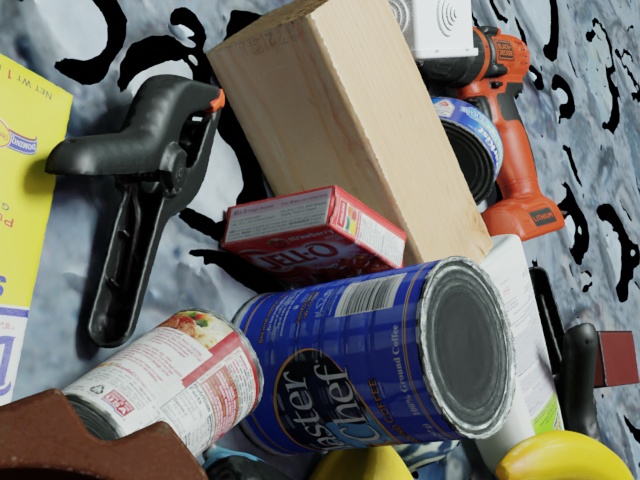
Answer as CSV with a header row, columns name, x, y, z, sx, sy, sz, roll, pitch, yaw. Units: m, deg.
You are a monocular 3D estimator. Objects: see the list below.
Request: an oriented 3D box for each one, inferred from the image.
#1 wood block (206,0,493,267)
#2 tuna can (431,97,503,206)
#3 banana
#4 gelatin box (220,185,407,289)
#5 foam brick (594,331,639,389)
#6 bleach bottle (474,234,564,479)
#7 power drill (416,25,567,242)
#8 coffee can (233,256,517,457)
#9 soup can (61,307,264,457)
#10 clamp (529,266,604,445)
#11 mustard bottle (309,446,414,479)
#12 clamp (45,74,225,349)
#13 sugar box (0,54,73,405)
name,x,y,z,sx,sy,sz,roll,pitch,yaw
wood block,0.023,-0.056,0.702,0.090,0.090,0.206,-47,117,-48
tuna can,0.093,-0.063,0.798,0.086,0.086,0.033,57,39,-24
banana,0.197,0.182,0.809,0.197,0.037,0.069,38,58,-39
gelatin box,-0.004,0.001,0.648,0.073,0.089,0.030,33,57,-43
foam brick,0.252,0.111,0.980,0.078,0.053,0.051,6,75,-52
bleach bottle,0.147,0.128,0.833,0.102,0.068,0.251,-28,105,-51
power drill,0.139,-0.088,0.889,0.184,0.057,0.187,-11,89,-54
coffee can,0.029,0.071,0.627,0.102,0.141,0.103,20,64,-48
soup can,-0.084,0.085,0.536,0.102,0.069,0.068,-35,107,-51
clamp,0.211,0.136,0.888,0.164,0.036,0.210,-91,169,-82
mustard bottle,0.059,0.219,0.691,0.191,0.058,0.096,53,43,-29
clamp,-0.093,-0.042,0.560,0.120,0.039,0.171,90,12,-48
sugar box,-0.170,-0.002,0.470,0.093,0.048,0.176,28,57,-46
